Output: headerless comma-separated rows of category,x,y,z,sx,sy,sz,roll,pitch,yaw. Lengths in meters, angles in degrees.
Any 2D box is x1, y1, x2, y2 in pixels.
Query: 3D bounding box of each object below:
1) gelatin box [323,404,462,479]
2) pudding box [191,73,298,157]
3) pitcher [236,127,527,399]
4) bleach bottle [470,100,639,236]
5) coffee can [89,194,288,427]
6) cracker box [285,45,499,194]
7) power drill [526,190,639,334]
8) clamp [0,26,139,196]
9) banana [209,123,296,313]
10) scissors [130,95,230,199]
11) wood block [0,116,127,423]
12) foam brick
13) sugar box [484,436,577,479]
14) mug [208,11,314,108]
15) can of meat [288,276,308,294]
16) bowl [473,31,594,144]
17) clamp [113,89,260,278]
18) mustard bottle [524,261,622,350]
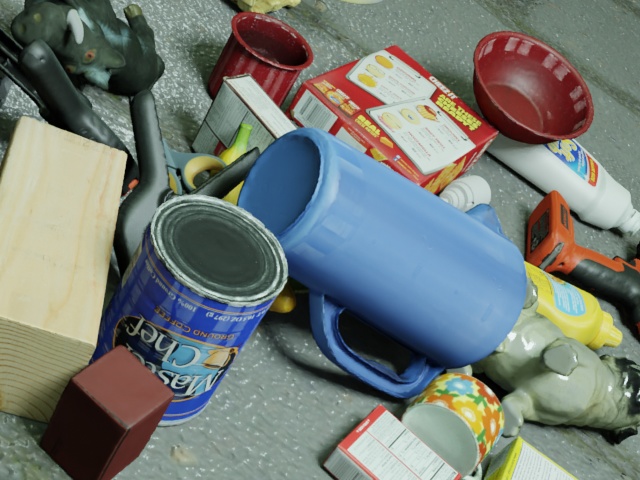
gelatin box,0.057,0.181,0.832,0.089,0.030,0.073,41,35,11
pudding box,-0.064,-0.086,0.999,0.039,0.090,0.113,-16,58,-46
pitcher,0.046,0.017,0.869,0.242,0.145,0.149,30,36,-39
bleach bottle,0.292,-0.096,1.312,0.251,0.068,0.102,38,38,3
coffee can,-0.098,0.052,0.767,0.102,0.140,0.103,21,37,-17
cracker box,0.079,-0.120,1.168,0.164,0.072,0.213,43,35,11
power drill,0.326,0.020,1.205,0.187,0.057,0.184,28,35,-7
clamp,-0.216,-0.114,0.874,0.165,0.036,0.210,36,-13,38
banana,-0.066,-0.009,0.927,0.037,0.070,0.198,3,53,-30
scissors,-0.129,-0.084,0.972,0.096,0.016,0.202,-14,45,5
wood block,-0.205,0.016,0.771,0.090,0.091,0.206,19,38,-19
foam brick,-0.142,0.119,0.710,0.053,0.078,0.051,41,38,11
sugar box,0.209,0.246,0.861,0.176,0.048,0.093,39,36,1
mug,-0.064,-0.185,1.122,0.093,0.082,0.117,24,36,-12
can of meat,-0.006,0.001,0.972,0.101,0.058,0.084,1,49,-37
bowl,0.238,-0.167,1.250,0.162,0.055,0.162,14,52,-19
clamp,-0.128,-0.036,0.865,0.120,0.039,0.171,32,64,-16
mustard bottle,0.219,0.063,1.069,0.191,0.058,0.096,24,22,-12
